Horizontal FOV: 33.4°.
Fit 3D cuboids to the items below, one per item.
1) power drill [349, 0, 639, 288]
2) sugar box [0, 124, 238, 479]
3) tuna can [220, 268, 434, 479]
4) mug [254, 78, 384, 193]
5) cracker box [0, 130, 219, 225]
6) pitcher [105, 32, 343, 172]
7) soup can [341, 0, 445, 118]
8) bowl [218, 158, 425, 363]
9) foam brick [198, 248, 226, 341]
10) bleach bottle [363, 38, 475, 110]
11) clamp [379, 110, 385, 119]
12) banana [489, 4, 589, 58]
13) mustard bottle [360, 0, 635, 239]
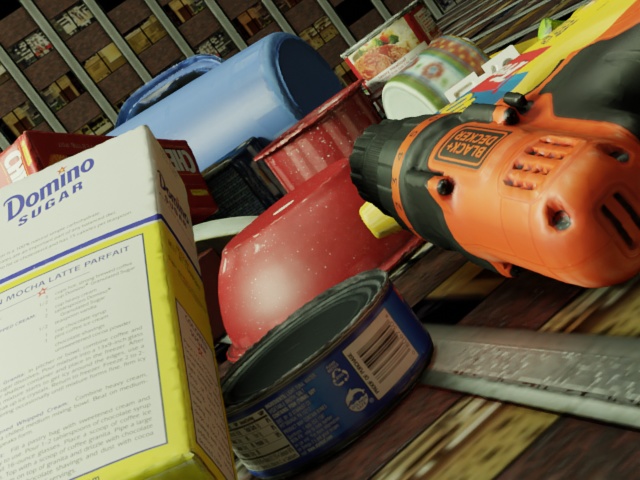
[{"bbox_3d":[0.103,-0.068,0.403,0.187,0.057,0.185,-48,23,-6],"label":"power drill"},{"bbox_3d":[-0.087,0.037,0.385,0.093,0.048,0.176,-23,38,5],"label":"sugar box"},{"bbox_3d":[-0.001,0.049,0.396,0.086,0.034,0.086,-36,8,5],"label":"tuna can"},{"bbox_3d":[0.025,-0.057,0.727,0.117,0.081,0.093,-36,8,7],"label":"mug"},{"bbox_3d":[-0.208,0.001,0.783,0.214,0.072,0.163,-33,-15,30],"label":"cracker box"},{"bbox_3d":[-0.097,-0.087,0.934,0.243,0.149,0.144,-29,11,31],"label":"pitcher"},{"bbox_3d":[0.071,-0.111,0.761,0.068,0.102,0.068,-36,8,5],"label":"soup can"},{"bbox_3d":[-0.004,0.001,0.618,0.162,0.055,0.162,-36,8,6],"label":"bowl"},{"bbox_3d":[-0.091,0.046,0.735,0.052,0.051,0.078,-39,8,-29],"label":"foam brick"},{"bbox_3d":[0.071,-0.131,1.035,0.250,0.068,0.103,-40,10,-38],"label":"bleach bottle"},{"bbox_3d":[0.058,-0.078,0.834,0.171,0.039,0.120,-53,19,-21],"label":"clamp"},{"bbox_3d":[0.144,-0.116,0.649,0.069,0.037,0.198,7,-1,-3],"label":"banana"},{"bbox_3d":[0.101,-0.062,0.515,0.192,0.058,0.096,-36,8,9],"label":"mustard bottle"}]
